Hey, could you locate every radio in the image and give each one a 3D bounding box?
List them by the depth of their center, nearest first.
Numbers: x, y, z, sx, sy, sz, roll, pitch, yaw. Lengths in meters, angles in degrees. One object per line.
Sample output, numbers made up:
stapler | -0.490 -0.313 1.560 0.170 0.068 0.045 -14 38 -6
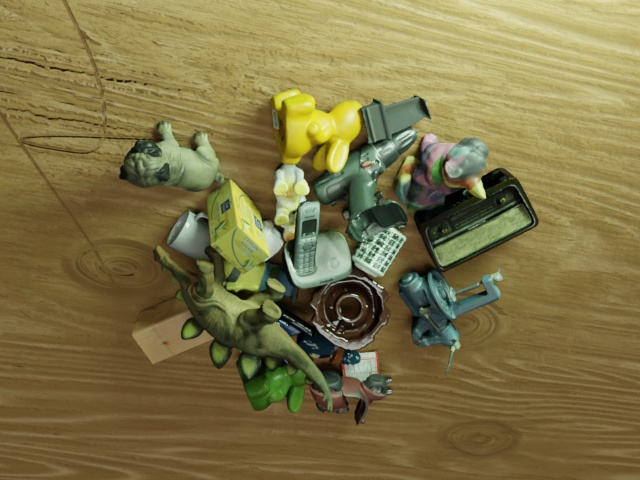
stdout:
radio | 0.320 -0.043 1.121 0.230 0.073 0.131 -28 114 8

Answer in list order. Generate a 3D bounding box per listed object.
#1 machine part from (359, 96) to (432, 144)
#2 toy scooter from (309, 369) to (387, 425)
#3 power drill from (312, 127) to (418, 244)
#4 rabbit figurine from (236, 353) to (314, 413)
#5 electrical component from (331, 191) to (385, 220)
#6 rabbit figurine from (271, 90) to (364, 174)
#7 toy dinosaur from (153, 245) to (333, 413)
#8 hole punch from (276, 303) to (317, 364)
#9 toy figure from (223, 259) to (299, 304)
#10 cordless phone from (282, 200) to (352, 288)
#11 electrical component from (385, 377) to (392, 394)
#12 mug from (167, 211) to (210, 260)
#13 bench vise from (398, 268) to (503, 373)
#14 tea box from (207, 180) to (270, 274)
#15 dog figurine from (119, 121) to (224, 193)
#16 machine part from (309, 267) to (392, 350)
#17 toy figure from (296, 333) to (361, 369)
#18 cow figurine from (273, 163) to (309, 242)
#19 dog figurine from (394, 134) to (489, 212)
machine part | 0.143 -0.235 1.016 0.139 0.039 0.084 -19 101 -17
toy scooter | 0.064 0.375 1.263 0.184 0.075 0.135 3 116 -2
power drill | 0.100 -0.106 1.006 0.232 0.207 0.085 -25 139 13
rabbit figurine | -0.086 0.327 1.242 0.170 0.121 0.158 -22 119 -11
electrical component | 0.082 -0.076 1.107 0.102 0.045 0.078 -35 84 9
rabbit figurine | 0.007 -0.205 1.001 0.173 0.122 0.162 -16 106 -20
toy dinosaur | -0.143 0.165 1.046 0.471 0.105 0.198 35 119 4
hole punch | -0.080 0.195 1.148 0.116 0.142 0.092 37 90 -6
toy figure | -0.129 0.079 1.138 0.180 0.082 0.089 14 79 -3
cordless phone | -0.001 -0.003 1.062 0.146 0.089 0.184 -12 125 -30
electrical component | 0.132 0.364 1.323 0.094 0.021 0.063 -7 115 0
mug | -0.237 -0.007 1.093 0.107 0.081 0.109 34 117 -28
bench vise | 0.293 0.143 1.171 0.241 0.129 0.223 -28 98 26
tea box | -0.160 -0.028 1.029 0.068 0.170 0.098 -35 128 11
dog figurine | -0.259 -0.123 0.975 0.172 0.191 0.121 14 113 -12
machine part | 0.063 0.146 1.162 0.179 0.056 0.179 0 88 -3
toy figure | 0.023 0.248 1.240 0.154 0.058 0.064 26 95 -14
cow figurine | -0.060 -0.076 1.076 0.068 0.098 0.167 -4 134 -6
dog figurine | 0.230 -0.113 1.004 0.108 0.219 0.191 31 108 -14
